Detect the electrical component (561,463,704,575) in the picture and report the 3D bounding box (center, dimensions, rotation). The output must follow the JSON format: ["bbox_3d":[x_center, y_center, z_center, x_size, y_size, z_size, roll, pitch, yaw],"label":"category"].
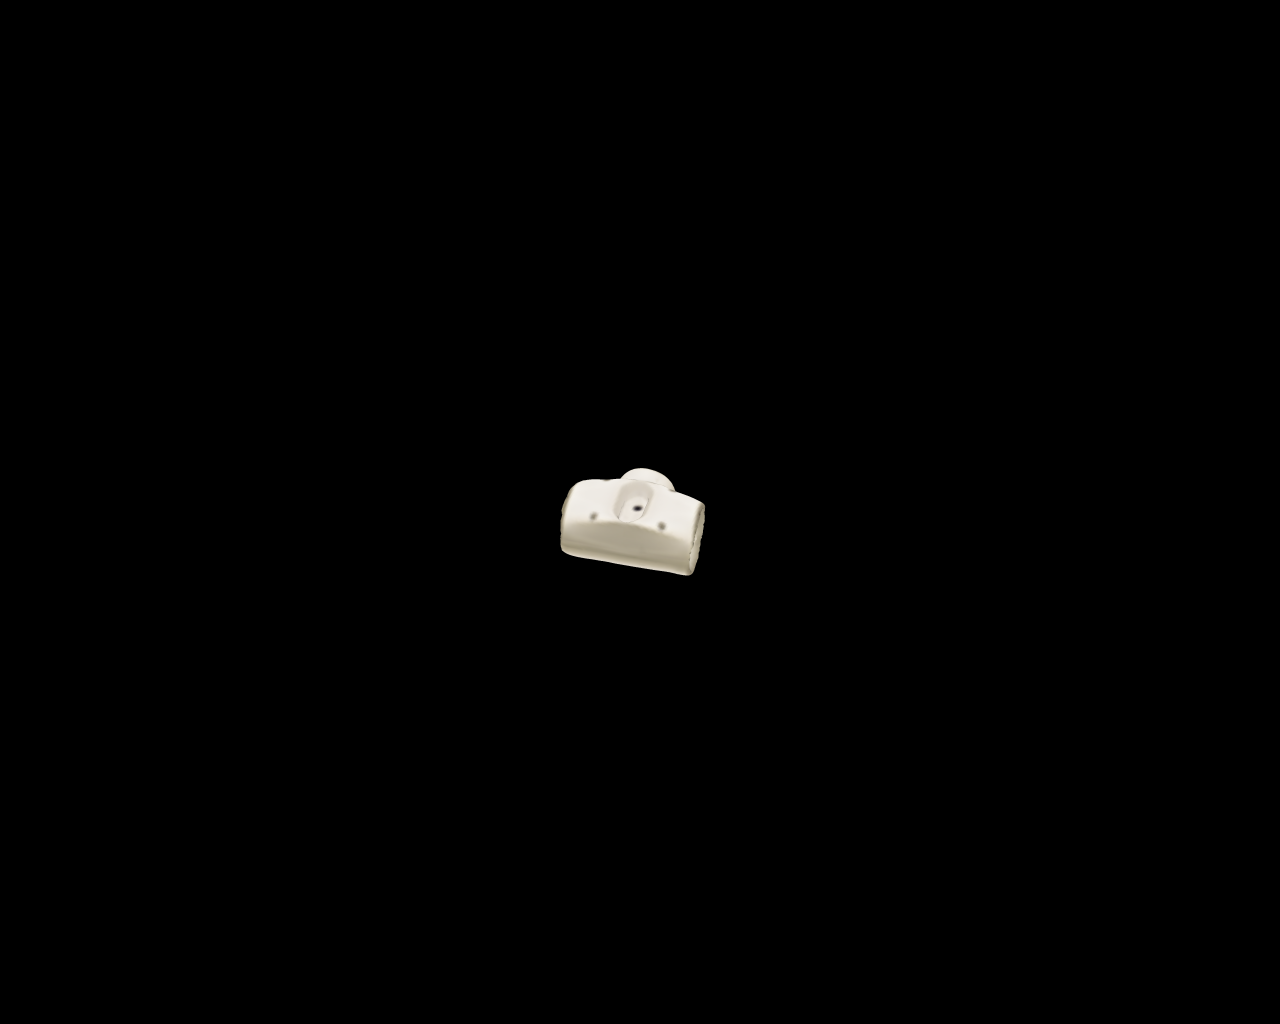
[{"bbox_3d":[0.001,-0.003,0.650,0.077,0.043,0.079,10,43,11],"label":"electrical component"}]
